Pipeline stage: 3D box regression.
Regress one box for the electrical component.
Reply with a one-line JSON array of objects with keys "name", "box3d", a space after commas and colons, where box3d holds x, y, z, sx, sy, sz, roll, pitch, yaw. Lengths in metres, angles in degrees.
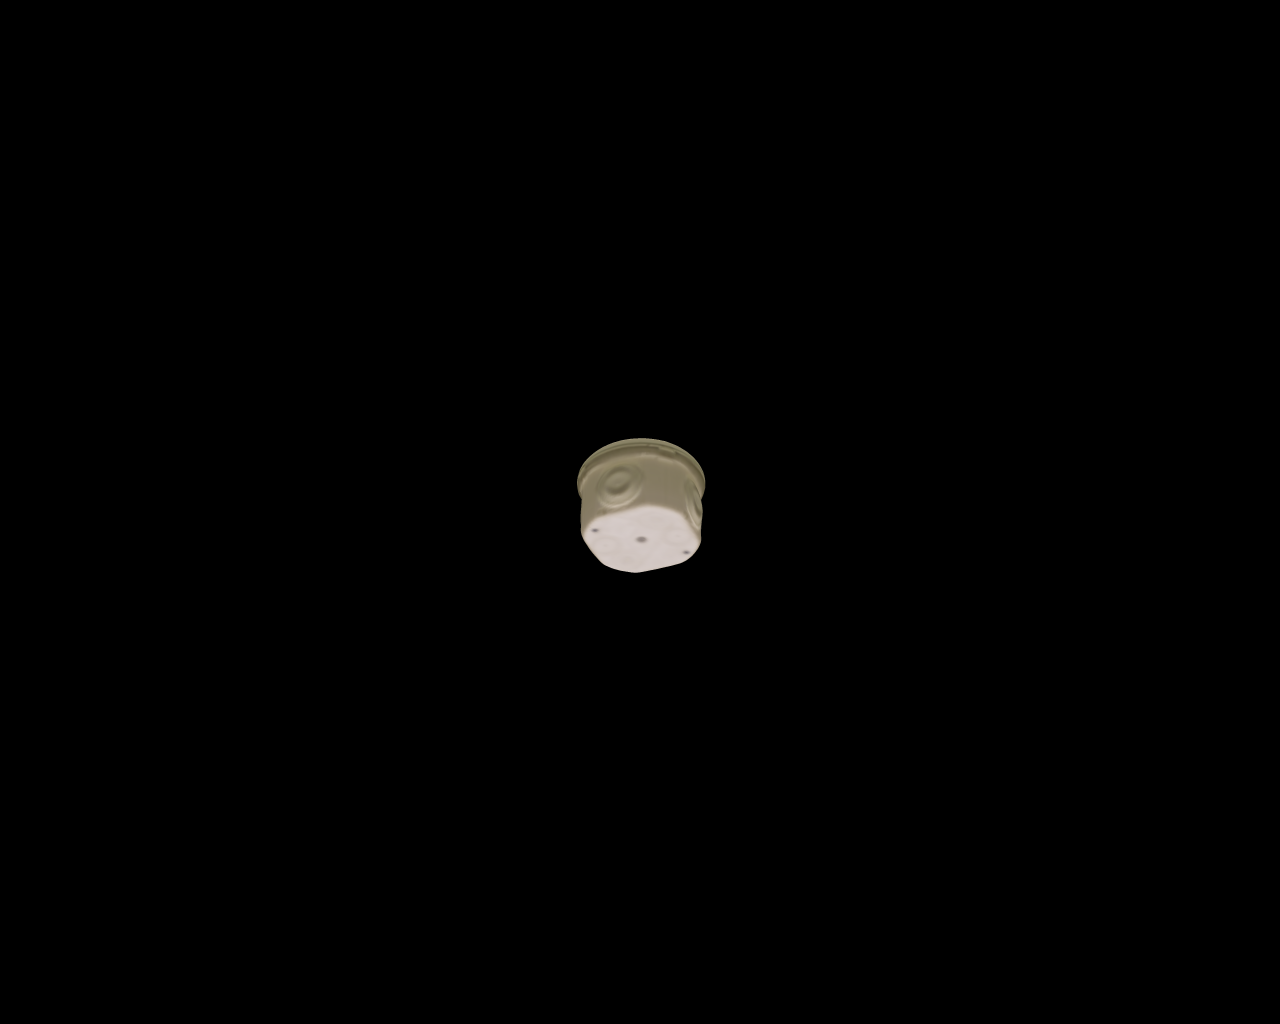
[{"name": "electrical component", "box3d": [0.001, -0.003, 0.650, 0.080, 0.051, 0.080, 0, -37, 0]}]
